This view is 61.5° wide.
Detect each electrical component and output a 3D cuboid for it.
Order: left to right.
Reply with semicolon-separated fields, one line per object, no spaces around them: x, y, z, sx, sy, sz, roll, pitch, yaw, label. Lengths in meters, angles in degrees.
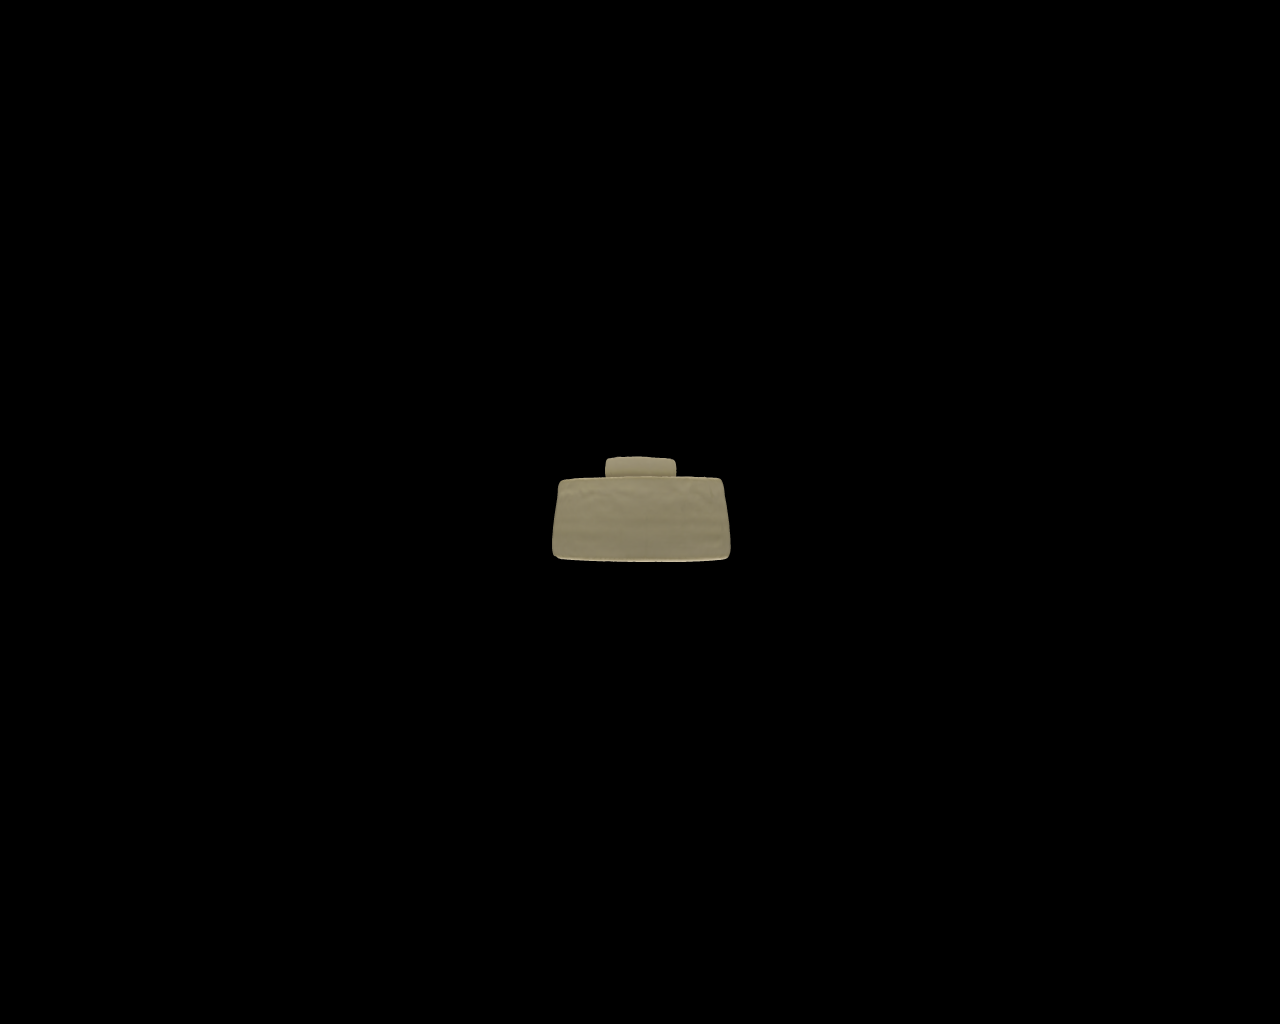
0.001;-0.003;0.650;0.108;0.060;0.108;0;0;0;electrical component
